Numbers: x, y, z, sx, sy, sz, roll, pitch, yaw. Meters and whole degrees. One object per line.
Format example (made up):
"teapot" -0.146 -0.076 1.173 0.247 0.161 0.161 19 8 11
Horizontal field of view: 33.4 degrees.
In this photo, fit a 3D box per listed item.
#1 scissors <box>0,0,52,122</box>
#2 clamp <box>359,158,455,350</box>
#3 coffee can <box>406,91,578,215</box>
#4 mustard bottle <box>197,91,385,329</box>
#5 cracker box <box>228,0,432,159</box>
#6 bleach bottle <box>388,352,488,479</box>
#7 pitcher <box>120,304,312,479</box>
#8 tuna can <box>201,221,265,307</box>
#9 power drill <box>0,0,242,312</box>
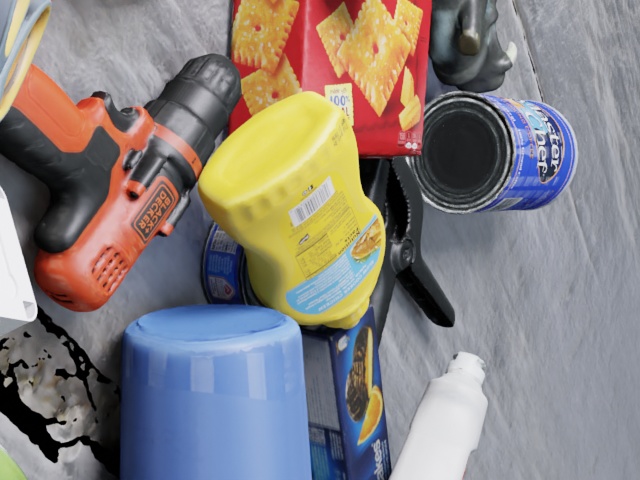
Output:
"scissors" -0.138 -0.044 0.405 0.096 0.016 0.201 115 -11 -45
"clamp" 0.052 0.019 0.867 0.164 0.036 0.210 -40 126 -45
"coffee can" 0.153 -0.075 0.937 0.140 0.103 0.103 -5 101 -55
"mustard bottle" -0.005 0.001 0.681 0.096 0.058 0.191 -42 142 -14
"cracker box" 0.015 -0.164 0.741 0.163 0.072 0.214 -5 100 -56
"bleach bottle" 0.075 0.194 0.798 0.102 0.068 0.250 87 24 -59
"pitcher" -0.058 0.165 0.665 0.145 0.149 0.243 -3 98 -14
"tuna can" -0.041 0.015 0.732 0.085 0.034 0.086 -17 111 -53
"power drill" -0.122 -0.080 0.570 0.184 0.057 0.187 -61 141 -28
